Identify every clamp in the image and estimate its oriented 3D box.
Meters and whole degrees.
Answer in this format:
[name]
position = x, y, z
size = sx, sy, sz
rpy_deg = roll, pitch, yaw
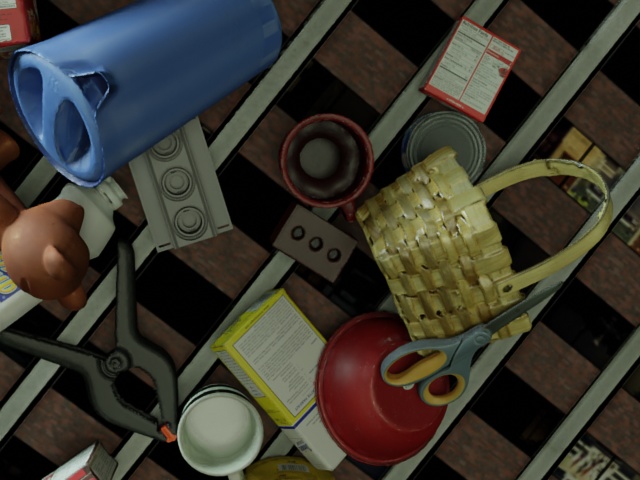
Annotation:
[clamp]
position = -0.205, 0.114, 1.094
size = 0.164, 0.036, 0.210
rpy_deg = -42, 97, -1

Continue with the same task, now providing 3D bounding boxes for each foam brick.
[foam brick]
position = -0.007, 0.001, 1.101
size = 0.078, 0.051, 0.053
rpy_deg = 31, 92, -11

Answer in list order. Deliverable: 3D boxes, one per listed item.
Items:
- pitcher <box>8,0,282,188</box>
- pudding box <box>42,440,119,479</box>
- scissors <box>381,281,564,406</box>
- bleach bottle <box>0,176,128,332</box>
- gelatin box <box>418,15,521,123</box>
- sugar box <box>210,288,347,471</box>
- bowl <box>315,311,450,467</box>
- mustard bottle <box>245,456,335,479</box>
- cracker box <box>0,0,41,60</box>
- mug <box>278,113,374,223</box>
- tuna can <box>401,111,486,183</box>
[pitcher]
position = -0.158, -0.159, 0.994
size = 0.242, 0.149, 0.145
rpy_deg = -36, 141, -33
[pudding box]
position = -0.251, 0.250, 1.065
size = 0.090, 0.113, 0.039
rpy_deg = -35, 96, -3
[scissors]
position = 0.157, 0.107, 1.031
size = 0.202, 0.016, 0.096
rpy_deg = -23, 125, 19
[bleach bottle]
position = -0.303, 0.017, 1.055
size = 0.250, 0.068, 0.102
rpy_deg = -38, 83, -7
[gelatin box]
position = 0.157, -0.178, 1.115
size = 0.073, 0.030, 0.089
rpy_deg = 28, 91, -9
[sugar box]
position = -0.022, 0.145, 1.107
size = 0.093, 0.048, 0.176
rpy_deg = -44, 104, -25
[bowl]
position = 0.078, 0.152, 1.099
size = 0.161, 0.055, 0.162
rpy_deg = 5, 79, -28
[mustard bottle]
position = -0.022, 0.271, 1.060
size = 0.096, 0.192, 0.058
rpy_deg = 6, 96, -9
[cracker box]
position = -0.306, -0.276, 0.969
size = 0.072, 0.164, 0.214
rpy_deg = -8, 98, -10
[mug]
position = 0.007, -0.071, 1.080
size = 0.093, 0.081, 0.117
rpy_deg = -31, 100, -4
[tuna can]
position = 0.129, -0.092, 1.119
size = 0.086, 0.034, 0.086
rpy_deg = -1, 97, -8
